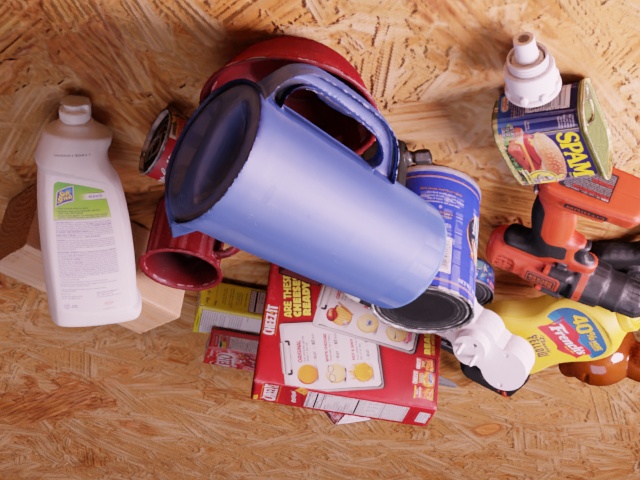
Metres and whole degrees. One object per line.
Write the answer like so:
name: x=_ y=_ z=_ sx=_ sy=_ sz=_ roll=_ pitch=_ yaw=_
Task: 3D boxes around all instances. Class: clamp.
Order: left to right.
clamp: x=0.214 y=0.153 z=1.405 sx=0.165 sy=0.036 sz=0.210 roll=5 pitch=152 yaw=18
clamp: x=0.353 y=0.029 z=1.151 sx=0.120 sy=0.039 sz=0.172 roll=40 pitch=144 yaw=-28

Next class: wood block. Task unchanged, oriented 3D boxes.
wood block: x=-0.263 y=0.023 z=1.241 sx=0.205 sy=0.091 sz=0.090 roll=29 pitch=144 yaw=-33

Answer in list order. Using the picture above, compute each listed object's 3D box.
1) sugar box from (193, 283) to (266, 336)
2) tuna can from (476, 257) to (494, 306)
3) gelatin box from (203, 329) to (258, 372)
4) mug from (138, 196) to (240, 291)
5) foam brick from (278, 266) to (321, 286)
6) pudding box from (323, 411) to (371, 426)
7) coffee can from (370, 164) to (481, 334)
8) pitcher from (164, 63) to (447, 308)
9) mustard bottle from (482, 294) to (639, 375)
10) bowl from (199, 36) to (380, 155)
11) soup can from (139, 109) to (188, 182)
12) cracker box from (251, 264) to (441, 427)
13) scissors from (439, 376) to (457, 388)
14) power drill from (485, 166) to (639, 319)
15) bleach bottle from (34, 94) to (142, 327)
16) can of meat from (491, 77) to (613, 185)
sugar box: x=-0.071 y=0.099 z=1.373 sx=0.176 sy=0.048 sz=0.093 roll=9 pitch=154 yaw=-8
tuna can: x=0.160 y=0.050 z=1.241 sx=0.086 sy=0.033 sz=0.086 roll=6 pitch=150 yaw=3
gelatin box: x=-0.112 y=0.145 z=1.392 sx=0.073 sy=0.030 sz=0.089 roll=11 pitch=159 yaw=-7
mug: x=-0.136 y=-0.002 z=1.175 sx=0.117 sy=0.081 sz=0.093 roll=-8 pitch=147 yaw=25
foam brick: x=-0.008 y=0.001 z=1.155 sx=0.053 sy=0.078 sz=0.051 roll=18 pitch=148 yaw=-22
pudding box: x=0.026 y=0.199 z=1.415 sx=0.039 sy=0.090 sz=0.113 roll=-48 pitch=156 yaw=16
coffee can: x=0.108 y=0.010 z=1.077 sx=0.103 sy=0.140 sz=0.103 roll=6 pitch=150 yaw=3
pitcher: x=0.001 y=-0.037 z=0.930 sx=0.242 sy=0.145 sz=0.149 roll=27 pitch=156 yaw=-33
mustard bottle: x=0.280 y=0.096 z=1.196 sx=0.192 sy=0.058 sz=0.096 roll=-18 pitch=118 yaw=34
bowl: x=-0.024 y=-0.131 z=0.949 sx=0.162 sy=0.055 sz=0.162 roll=6 pitch=150 yaw=3
soup can: x=-0.118 y=-0.078 z=1.053 sx=0.102 sy=0.068 sz=0.069 roll=22 pitch=148 yaw=-24
cracker box: x=0.034 y=0.123 z=1.269 sx=0.213 sy=0.164 sz=0.072 roll=9 pitch=148 yaw=-3
scissors: x=0.150 y=0.165 z=1.397 sx=0.201 sy=0.016 sz=0.096 roll=7 pitch=131 yaw=-48
power drill: x=0.268 y=0.001 z=1.071 sx=0.184 sy=0.057 sz=0.188 roll=21 pitch=149 yaw=9
bleach bottle: x=-0.237 y=-0.030 z=1.096 sx=0.102 sy=0.068 sz=0.251 roll=-6 pitch=124 yaw=-17
can of meat: x=0.209 y=-0.094 z=0.958 sx=0.084 sy=0.057 sz=0.102 roll=-5 pitch=147 yaw=27
